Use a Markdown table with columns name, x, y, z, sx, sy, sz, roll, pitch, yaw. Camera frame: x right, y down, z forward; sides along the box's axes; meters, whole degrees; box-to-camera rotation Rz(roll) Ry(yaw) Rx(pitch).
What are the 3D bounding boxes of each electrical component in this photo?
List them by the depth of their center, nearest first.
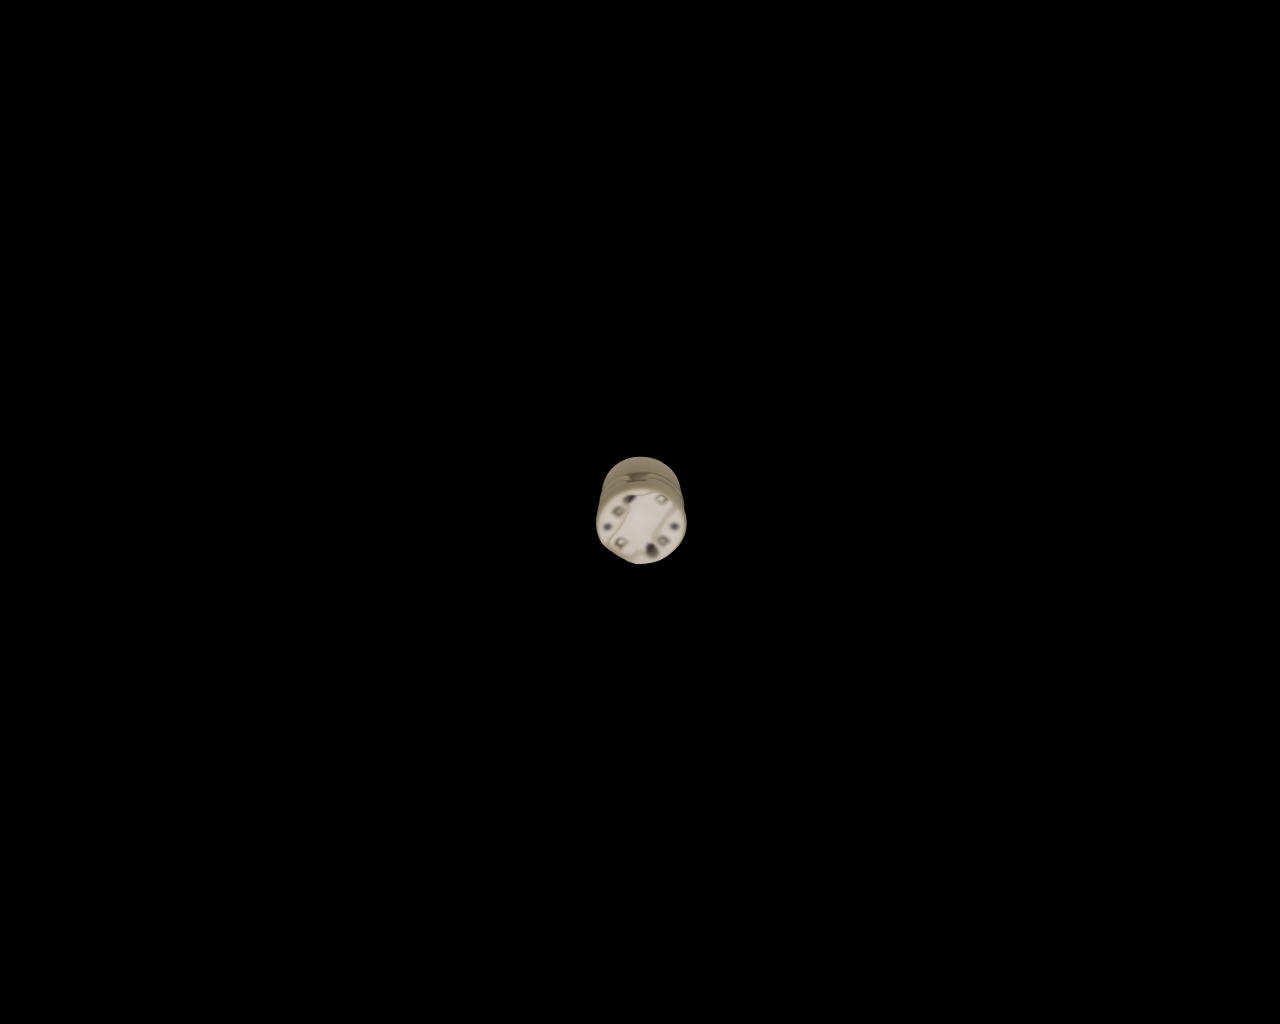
| name | x | y | z | sx | sy | sz | roll | pitch | yaw |
| --- | --- | --- | --- | --- | --- | --- | --- | --- | --- |
| electrical component | 0.001 | -0.003 | 0.650 | 0.055 | 0.055 | 0.047 | 0 | 30 | 0 |
